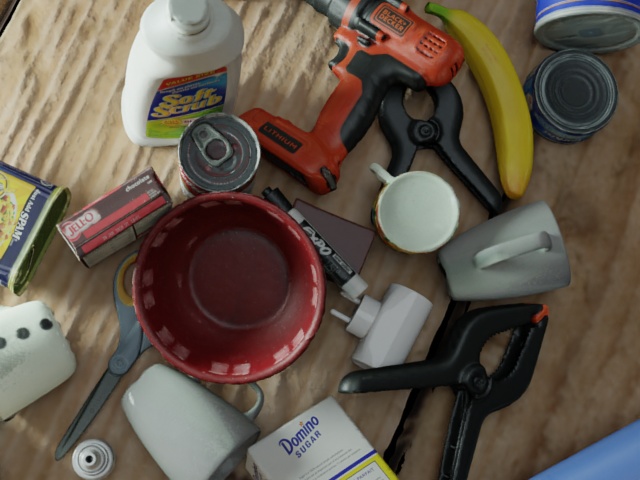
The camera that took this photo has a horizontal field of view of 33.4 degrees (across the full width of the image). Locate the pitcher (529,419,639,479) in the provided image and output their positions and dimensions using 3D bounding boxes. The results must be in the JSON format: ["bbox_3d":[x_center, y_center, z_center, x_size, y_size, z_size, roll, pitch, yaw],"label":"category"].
[{"bbox_3d":[0.278,0.233,0.909,0.242,0.145,0.149,-24,46,-7],"label":"pitcher"}]

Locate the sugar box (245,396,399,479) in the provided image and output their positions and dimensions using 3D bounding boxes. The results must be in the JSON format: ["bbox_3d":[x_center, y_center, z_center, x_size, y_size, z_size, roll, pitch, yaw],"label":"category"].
[{"bbox_3d":[0.024,0.225,0.884,0.093,0.048,0.176,-28,61,-24],"label":"sugar box"}]

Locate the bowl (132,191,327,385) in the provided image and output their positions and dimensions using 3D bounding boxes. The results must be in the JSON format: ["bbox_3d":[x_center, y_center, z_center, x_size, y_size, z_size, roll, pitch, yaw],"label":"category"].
[{"bbox_3d":[-0.072,0.037,0.897,0.162,0.055,0.162,1,98,6],"label":"bowl"}]

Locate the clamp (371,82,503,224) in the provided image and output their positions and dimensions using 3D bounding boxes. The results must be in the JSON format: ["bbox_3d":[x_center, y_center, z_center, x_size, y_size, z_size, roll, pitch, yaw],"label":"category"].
[{"bbox_3d":[0.107,-0.091,0.984,0.120,0.039,0.171,1,84,-6],"label":"clamp"}]

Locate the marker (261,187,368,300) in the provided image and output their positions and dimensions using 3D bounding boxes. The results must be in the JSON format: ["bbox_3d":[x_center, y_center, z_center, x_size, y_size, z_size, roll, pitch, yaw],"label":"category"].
[{"bbox_3d":[-0.006,0.001,0.911,0.020,0.020,0.121,-43,89,-12],"label":"marker"}]

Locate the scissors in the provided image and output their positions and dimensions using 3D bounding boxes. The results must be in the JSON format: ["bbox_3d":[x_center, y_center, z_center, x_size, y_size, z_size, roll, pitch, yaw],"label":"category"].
[{"bbox_3d":[-0.182,0.089,0.931,0.201,0.016,0.096,-42,86,-11],"label":"scissors"}]

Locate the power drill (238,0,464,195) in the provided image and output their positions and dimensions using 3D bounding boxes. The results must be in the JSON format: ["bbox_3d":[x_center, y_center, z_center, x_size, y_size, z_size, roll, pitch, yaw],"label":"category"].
[{"bbox_3d":[0.008,-0.149,0.959,0.185,0.057,0.187,36,83,22],"label":"power drill"}]

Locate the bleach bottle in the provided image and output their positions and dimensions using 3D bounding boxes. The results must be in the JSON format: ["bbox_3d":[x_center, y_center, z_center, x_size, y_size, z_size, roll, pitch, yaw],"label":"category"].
[{"bbox_3d":[-0.114,-0.140,0.857,0.102,0.251,0.068,-6,81,-8],"label":"bleach bottle"}]

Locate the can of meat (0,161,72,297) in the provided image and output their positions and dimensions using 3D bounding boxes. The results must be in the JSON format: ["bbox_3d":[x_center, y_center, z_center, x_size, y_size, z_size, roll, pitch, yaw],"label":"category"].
[{"bbox_3d":[-0.276,-0.015,0.917,0.084,0.057,0.102,24,79,-1],"label":"can of meat"}]

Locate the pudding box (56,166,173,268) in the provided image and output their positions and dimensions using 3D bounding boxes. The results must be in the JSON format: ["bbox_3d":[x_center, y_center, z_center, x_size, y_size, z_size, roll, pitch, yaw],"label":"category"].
[{"bbox_3d":[-0.171,-0.017,0.900,0.090,0.113,0.039,-32,89,-11],"label":"pudding box"}]

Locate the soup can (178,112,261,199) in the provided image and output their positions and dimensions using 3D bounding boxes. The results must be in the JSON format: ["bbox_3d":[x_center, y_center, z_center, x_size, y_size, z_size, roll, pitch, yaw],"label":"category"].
[{"bbox_3d":[-0.088,-0.064,0.923,0.068,0.102,0.068,1,80,-7],"label":"soup can"}]

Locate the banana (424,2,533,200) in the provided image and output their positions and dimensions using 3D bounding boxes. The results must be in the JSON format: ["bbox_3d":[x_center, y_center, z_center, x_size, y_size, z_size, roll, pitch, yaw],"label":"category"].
[{"bbox_3d":[0.159,-0.135,0.994,0.069,0.037,0.198,-24,88,-25],"label":"banana"}]

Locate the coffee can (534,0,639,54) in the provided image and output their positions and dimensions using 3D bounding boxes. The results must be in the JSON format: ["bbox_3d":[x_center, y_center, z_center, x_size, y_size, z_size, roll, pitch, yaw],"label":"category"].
[{"bbox_3d":[0.255,-0.258,0.997,0.102,0.103,0.140,5,80,-6],"label":"coffee can"}]

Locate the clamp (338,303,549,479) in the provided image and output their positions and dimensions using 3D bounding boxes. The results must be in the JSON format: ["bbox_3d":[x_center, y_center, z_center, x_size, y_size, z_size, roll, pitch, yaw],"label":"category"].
[{"bbox_3d":[0.120,0.119,0.933,0.209,0.036,0.164,-48,110,-18],"label":"clamp"}]

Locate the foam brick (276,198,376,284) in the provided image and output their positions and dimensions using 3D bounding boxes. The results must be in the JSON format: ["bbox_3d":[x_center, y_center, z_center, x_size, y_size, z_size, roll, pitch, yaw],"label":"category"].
[{"bbox_3d":[0.003,0.004,0.949,0.078,0.051,0.053,23,82,-3],"label":"foam brick"}]

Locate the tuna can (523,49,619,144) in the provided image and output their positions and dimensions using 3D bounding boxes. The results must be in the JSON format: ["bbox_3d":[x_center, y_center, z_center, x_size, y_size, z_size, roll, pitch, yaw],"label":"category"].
[{"bbox_3d":[0.237,-0.136,1.009,0.086,0.034,0.086,1,81,-8],"label":"tuna can"}]
